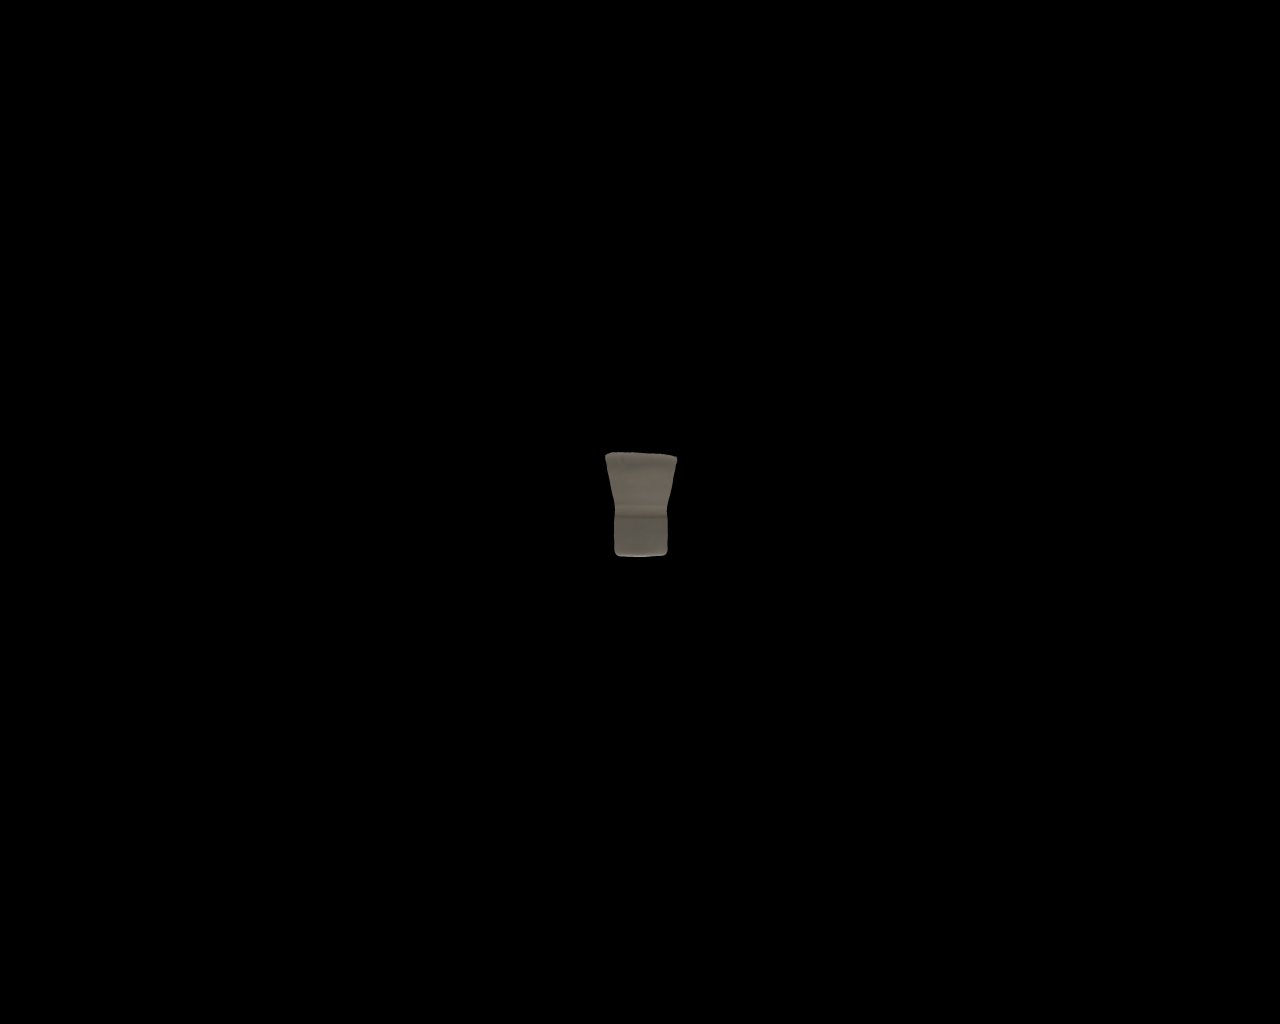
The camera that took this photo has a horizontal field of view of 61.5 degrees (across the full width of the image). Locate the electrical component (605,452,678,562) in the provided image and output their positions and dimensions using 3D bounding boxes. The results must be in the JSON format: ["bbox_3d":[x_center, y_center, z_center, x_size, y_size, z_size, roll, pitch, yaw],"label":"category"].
[{"bbox_3d":[0.001,-0.003,0.650,0.044,0.065,0.044,0,0,0],"label":"electrical component"}]
